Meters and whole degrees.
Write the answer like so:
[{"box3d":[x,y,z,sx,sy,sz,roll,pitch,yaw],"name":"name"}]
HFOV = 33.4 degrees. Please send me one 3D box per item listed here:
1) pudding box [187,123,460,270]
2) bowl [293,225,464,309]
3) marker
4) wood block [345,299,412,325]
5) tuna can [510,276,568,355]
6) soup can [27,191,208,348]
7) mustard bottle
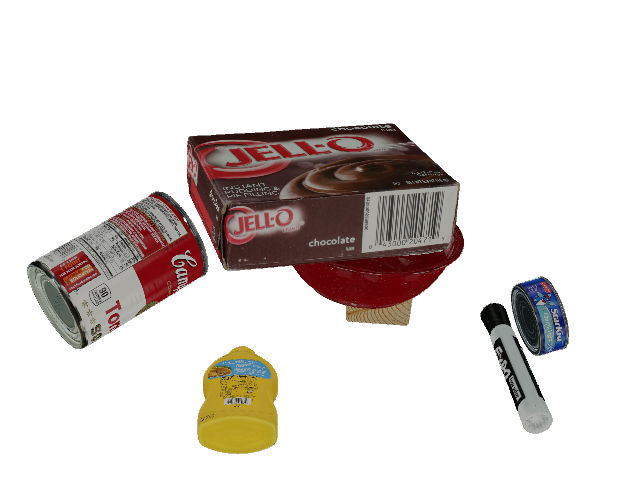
[{"box3d":[-0.002,-0.024,0.514,0.113,0.039,0.090,-3,26,-16],"name":"pudding box"},{"box3d":[0.037,0.012,0.900,0.162,0.055,0.162,6,26,-3],"name":"bowl"},{"box3d":[0.129,0.081,0.713,0.020,0.020,0.121,0,32,-7],"name":"marker"},{"box3d":[0.085,0.033,1.555,0.091,0.090,0.206,4,25,0],"name":"wood block"},{"box3d":[0.247,0.086,1.208,0.033,0.086,0.086,-15,2,-8],"name":"tuna can"},{"box3d":[-0.136,0.019,0.721,0.102,0.068,0.069,-32,16,-27],"name":"soup can"},{"box3d":[-0.102,0.190,1.349,0.096,0.058,0.191,-2,26,-1],"name":"mustard bottle"}]
